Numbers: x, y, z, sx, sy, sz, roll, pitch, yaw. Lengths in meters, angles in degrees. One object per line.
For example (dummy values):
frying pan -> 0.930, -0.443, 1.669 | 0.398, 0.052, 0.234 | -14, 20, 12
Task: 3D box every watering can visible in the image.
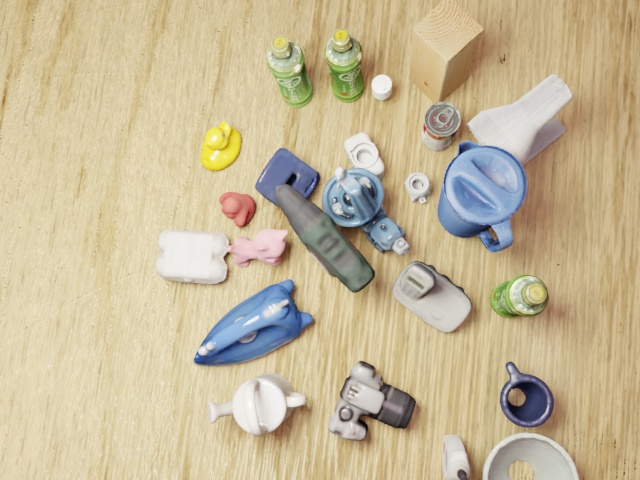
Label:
watering can -> -0.115, 0.305, 1.042 | 0.173, 0.194, 0.101 | -30, 80, 1

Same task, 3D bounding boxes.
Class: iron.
iron -> -0.149, 0.175, 1.091 | 0.258, 0.141, 0.118 | -31, 80, 1

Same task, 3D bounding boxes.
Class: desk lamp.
desk lamp -> 0.370, -0.210, 1.058 | 0.203, 0.213, 0.118 | -39, 80, -1

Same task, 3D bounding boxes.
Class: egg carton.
egg carton -> -0.257, 0.034, 1.159 | 0.150, 0.069, 0.107 | 2, 82, 6

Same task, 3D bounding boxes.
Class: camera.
camera -> 0.100, 0.314, 1.066 | 0.136, 0.101, 0.143 | 22, 85, 9

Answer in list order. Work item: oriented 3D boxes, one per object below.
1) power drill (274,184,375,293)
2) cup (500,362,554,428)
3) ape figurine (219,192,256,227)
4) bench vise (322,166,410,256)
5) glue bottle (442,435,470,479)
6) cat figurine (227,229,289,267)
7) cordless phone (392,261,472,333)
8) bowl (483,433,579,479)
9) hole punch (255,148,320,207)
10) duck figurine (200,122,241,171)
power drill -> 0.010, 0.004, 1.066 | 0.075, 0.208, 0.229 | -43, 80, -1
cup -> 0.362, 0.277, 1.048 | 0.091, 0.095, 0.118 | -24, 80, 2
ape figurine -> -0.171, -0.066, 1.153 | 0.076, 0.092, 0.078 | -17, 80, 3
bench vise -> 0.092, -0.067, 1.062 | 0.207, 0.220, 0.121 | 28, 85, 9
glue bottle -> 0.240, 0.395, 1.003 | 0.037, 0.173, 0.078 | -2, 81, 6
cat figurine -> -0.119, 0.014, 1.123 | 0.127, 0.118, 0.067 | -5, 81, 5
cordless phone -> 0.208, 0.099, 1.044 | 0.147, 0.185, 0.094 | 34, 86, 10
bowl -> 0.372, 0.429, 1.035 | 0.167, 0.075, 0.167 | -1, 82, 6
hole punch -> -0.063, -0.117, 1.150 | 0.101, 0.091, 0.109 | 32, 86, 9
duck figurine -> -0.212, -0.197, 1.180 | 0.077, 0.086, 0.104 | 35, 87, 10
